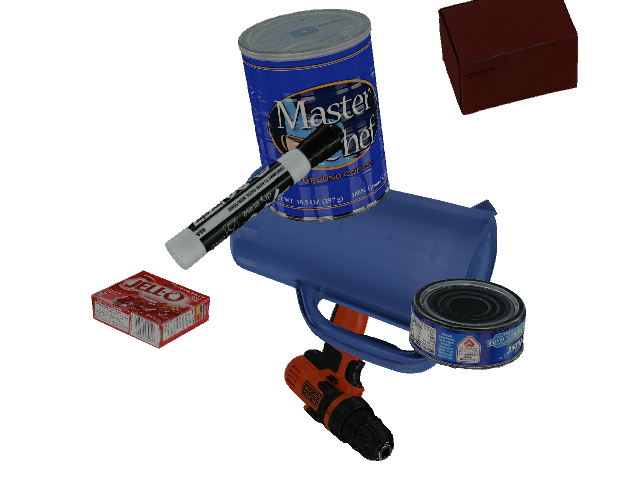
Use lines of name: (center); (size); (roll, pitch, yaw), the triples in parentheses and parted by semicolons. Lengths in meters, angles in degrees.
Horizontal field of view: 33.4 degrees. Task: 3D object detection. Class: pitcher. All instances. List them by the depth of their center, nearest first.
pitcher: (0.037, 0.016, 1.010); (0.243, 0.145, 0.149); (16, 21, 18)

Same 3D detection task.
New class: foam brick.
foam brick: (0.121, -0.124, 0.686); (0.078, 0.051, 0.053); (-13, -33, 2)

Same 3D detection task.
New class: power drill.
power drill: (0.045, 0.127, 1.181); (0.057, 0.188, 0.185); (13, 16, -41)

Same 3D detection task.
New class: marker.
marker: (-0.034, -0.027, 0.601); (0.121, 0.020, 0.020); (-39, 12, -15)

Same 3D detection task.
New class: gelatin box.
gelatin box: (-0.163, 0.064, 1.024); (0.089, 0.030, 0.073); (20, 28, 29)

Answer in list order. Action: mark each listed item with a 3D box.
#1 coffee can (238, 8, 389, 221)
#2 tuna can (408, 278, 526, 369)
coffee can: (-0.003, -0.100, 0.846); (0.103, 0.140, 0.103); (-7, 28, 4)
tuna can: (0.110, 0.060, 0.795); (0.086, 0.034, 0.086); (1, 24, -1)
